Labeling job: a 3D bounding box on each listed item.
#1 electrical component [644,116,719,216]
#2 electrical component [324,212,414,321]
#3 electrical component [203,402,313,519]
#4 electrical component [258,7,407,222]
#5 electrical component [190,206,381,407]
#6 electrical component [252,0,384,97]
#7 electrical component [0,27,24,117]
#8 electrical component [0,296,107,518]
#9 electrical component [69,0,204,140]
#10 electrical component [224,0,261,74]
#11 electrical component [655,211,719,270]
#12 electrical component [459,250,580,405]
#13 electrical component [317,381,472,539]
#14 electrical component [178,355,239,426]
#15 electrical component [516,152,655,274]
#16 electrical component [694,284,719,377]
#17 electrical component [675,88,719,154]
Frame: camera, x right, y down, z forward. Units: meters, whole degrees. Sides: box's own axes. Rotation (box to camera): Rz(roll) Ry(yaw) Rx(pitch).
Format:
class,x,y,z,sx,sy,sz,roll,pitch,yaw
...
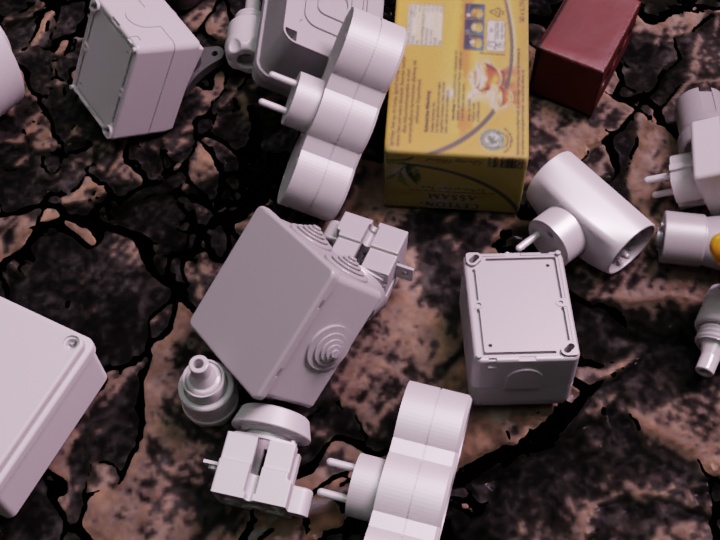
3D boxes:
class,x,y,z,sx,sy,sz,roll,pitch,yaw
electrical component,0.231,-0.062,0.720,0.077,0.066,0.047,-11,55,28
electrical component,0.000,0.000,0.694,0.066,0.048,0.055,19,54,11
electrical component,-0.056,0.111,0.630,0.066,0.048,0.055,11,68,7
electrical component,-0.029,-0.107,0.708,0.074,0.052,0.138,20,104,-12
electrical component,-0.045,0.023,0.646,0.100,0.048,0.099,41,103,44
electrical component,-0.030,-0.178,0.777,0.078,0.057,0.113,19,56,-23
electrical component,-0.282,-0.152,0.755,0.108,0.108,0.060,39,61,21
electrical component,-0.229,0.075,0.647,0.109,0.056,0.108,23,63,14
electrical component,-0.158,-0.139,0.759,0.061,0.096,0.061,-16,56,-41
electrical component,-0.082,-0.179,0.807,0.035,0.035,0.061,1,58,1
electrical component,0.228,-0.019,0.705,0.065,0.044,0.044,6,60,10
electrical component,0.096,0.033,0.668,0.062,0.061,0.096,-2,51,0
electrical component,0.013,0.127,0.615,0.074,0.052,0.138,13,61,9
electrical component,-0.092,0.069,0.645,0.035,0.061,0.035,0,59,1
electrical component,0.139,-0.028,0.709,0.079,0.044,0.077,-36,65,-18
electrical component,0.226,0.039,0.674,0.035,0.035,0.061,24,66,14
electrical component,0.241,-0.100,0.753,0.040,0.040,0.046,1,53,2
